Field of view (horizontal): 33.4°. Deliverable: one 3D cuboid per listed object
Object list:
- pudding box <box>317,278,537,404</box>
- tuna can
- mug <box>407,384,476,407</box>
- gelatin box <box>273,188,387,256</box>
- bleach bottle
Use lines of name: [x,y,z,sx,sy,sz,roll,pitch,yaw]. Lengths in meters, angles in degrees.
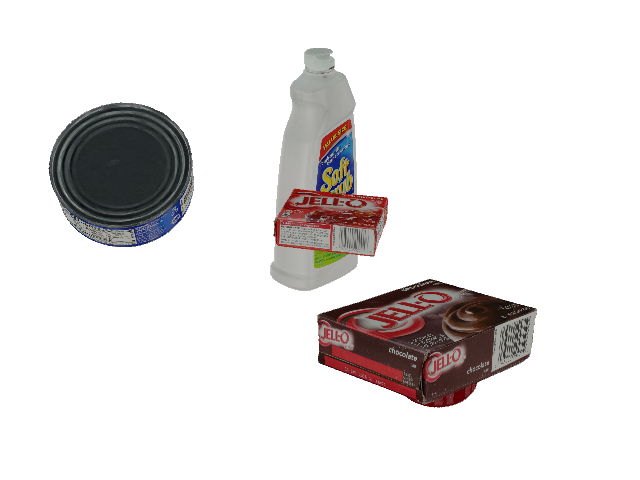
pudding box: [0.067,0.060,0.674,0.113,0.039,0.090,-12,20,-43]
tuna can: [-0.121,-0.040,0.656,0.086,0.086,0.034,0,-25,-3]
mug: [0.117,0.101,1.053,0.093,0.081,0.117,7,37,18]
gelatin box: [0.010,-0.018,0.935,0.089,0.030,0.073,6,24,10]
bleach bottle: [-0.006,-0.078,1.144,0.068,0.251,0.102,22,33,40]
